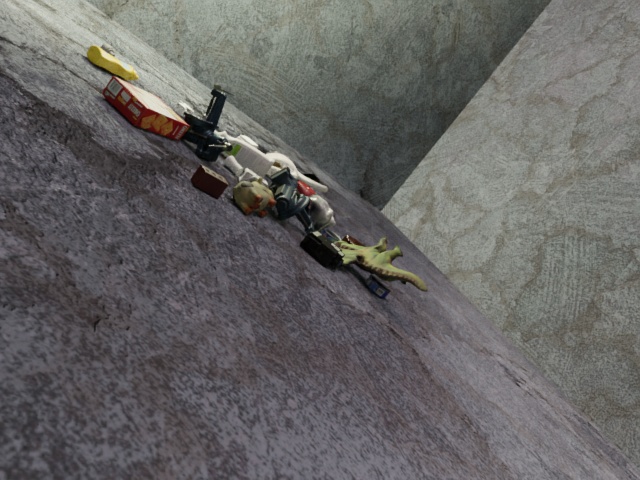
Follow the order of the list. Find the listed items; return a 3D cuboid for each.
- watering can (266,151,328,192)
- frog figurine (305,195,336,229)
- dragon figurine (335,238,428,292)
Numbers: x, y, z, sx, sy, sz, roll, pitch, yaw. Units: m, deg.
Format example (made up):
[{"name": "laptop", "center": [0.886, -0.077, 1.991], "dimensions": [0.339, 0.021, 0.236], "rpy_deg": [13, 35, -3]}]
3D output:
[{"name": "watering can", "center": [-0.137, -0.294, 2.229], "dimensions": [0.346, 0.103, 0.227], "rpy_deg": [22, 15, -14]}, {"name": "frog figurine", "center": [0.006, -0.097, 1.921], "dimensions": [0.158, 0.123, 0.138], "rpy_deg": [18, 0, -33]}, {"name": "dragon figurine", "center": [0.155, 0.079, 1.671], "dimensions": [0.243, 0.121, 0.415], "rpy_deg": [0, 16, -19]}]
